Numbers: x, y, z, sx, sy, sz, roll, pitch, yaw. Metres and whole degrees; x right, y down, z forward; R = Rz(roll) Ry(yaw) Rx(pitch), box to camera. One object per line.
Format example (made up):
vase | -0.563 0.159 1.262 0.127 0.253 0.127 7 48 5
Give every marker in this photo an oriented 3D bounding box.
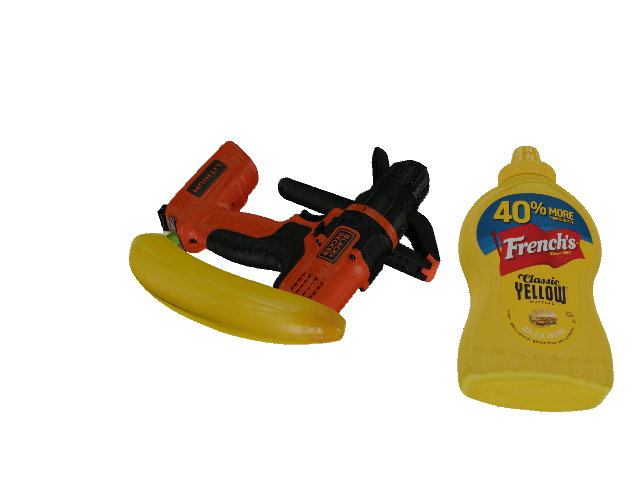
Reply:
marker | -0.164 0.013 1.205 0.020 0.121 0.020 -6 31 3

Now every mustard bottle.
mustard bottle | 0.142 0.017 0.724 0.096 0.191 0.058 5 -32 0

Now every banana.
banana | -0.071 0.027 0.698 0.069 0.037 0.198 -21 32 -35

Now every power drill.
power drill | -0.022 -0.022 0.902 0.188 0.184 0.057 22 -33 31

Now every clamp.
clamp | 0.058 -0.027 1.260 0.164 0.036 0.210 -16 51 -29
